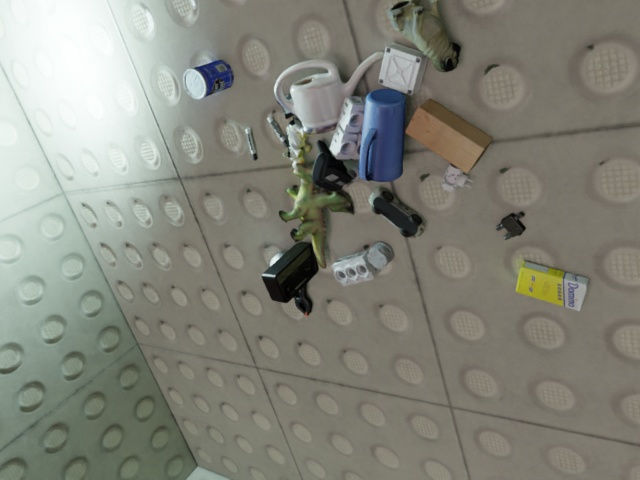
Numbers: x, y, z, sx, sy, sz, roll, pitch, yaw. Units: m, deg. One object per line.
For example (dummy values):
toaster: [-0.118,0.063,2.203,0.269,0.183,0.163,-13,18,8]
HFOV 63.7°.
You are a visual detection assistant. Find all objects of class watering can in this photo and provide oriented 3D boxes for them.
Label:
watering can: [0.037,-0.431,1.526,0.347,0.106,0.219,-6,126,18]

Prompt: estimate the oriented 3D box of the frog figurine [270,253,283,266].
frog figurine: [-0.159,0.129,1.987,0.123,0.162,0.134,35,133,16]

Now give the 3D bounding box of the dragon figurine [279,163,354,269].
dragon figurine: [0.005,-0.090,1.782,0.241,0.125,0.405,-18,114,34]
